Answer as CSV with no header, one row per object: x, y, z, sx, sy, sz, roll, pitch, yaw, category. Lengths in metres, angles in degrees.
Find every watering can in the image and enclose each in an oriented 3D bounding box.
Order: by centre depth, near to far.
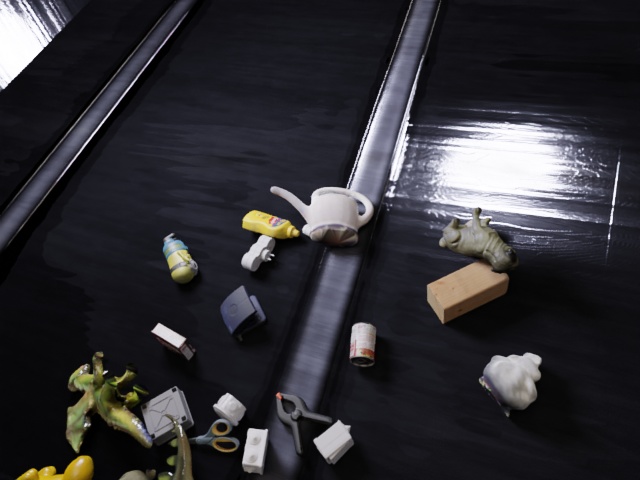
0.005,-0.085,1.688,0.348,0.101,0.230,4,52,-3,watering can

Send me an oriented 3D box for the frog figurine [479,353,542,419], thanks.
0.487,0.339,1.274,0.159,0.120,0.140,-36,35,-1,frog figurine

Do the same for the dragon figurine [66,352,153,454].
-0.596,0.470,1.402,0.241,0.121,0.417,-51,48,8,dragon figurine
